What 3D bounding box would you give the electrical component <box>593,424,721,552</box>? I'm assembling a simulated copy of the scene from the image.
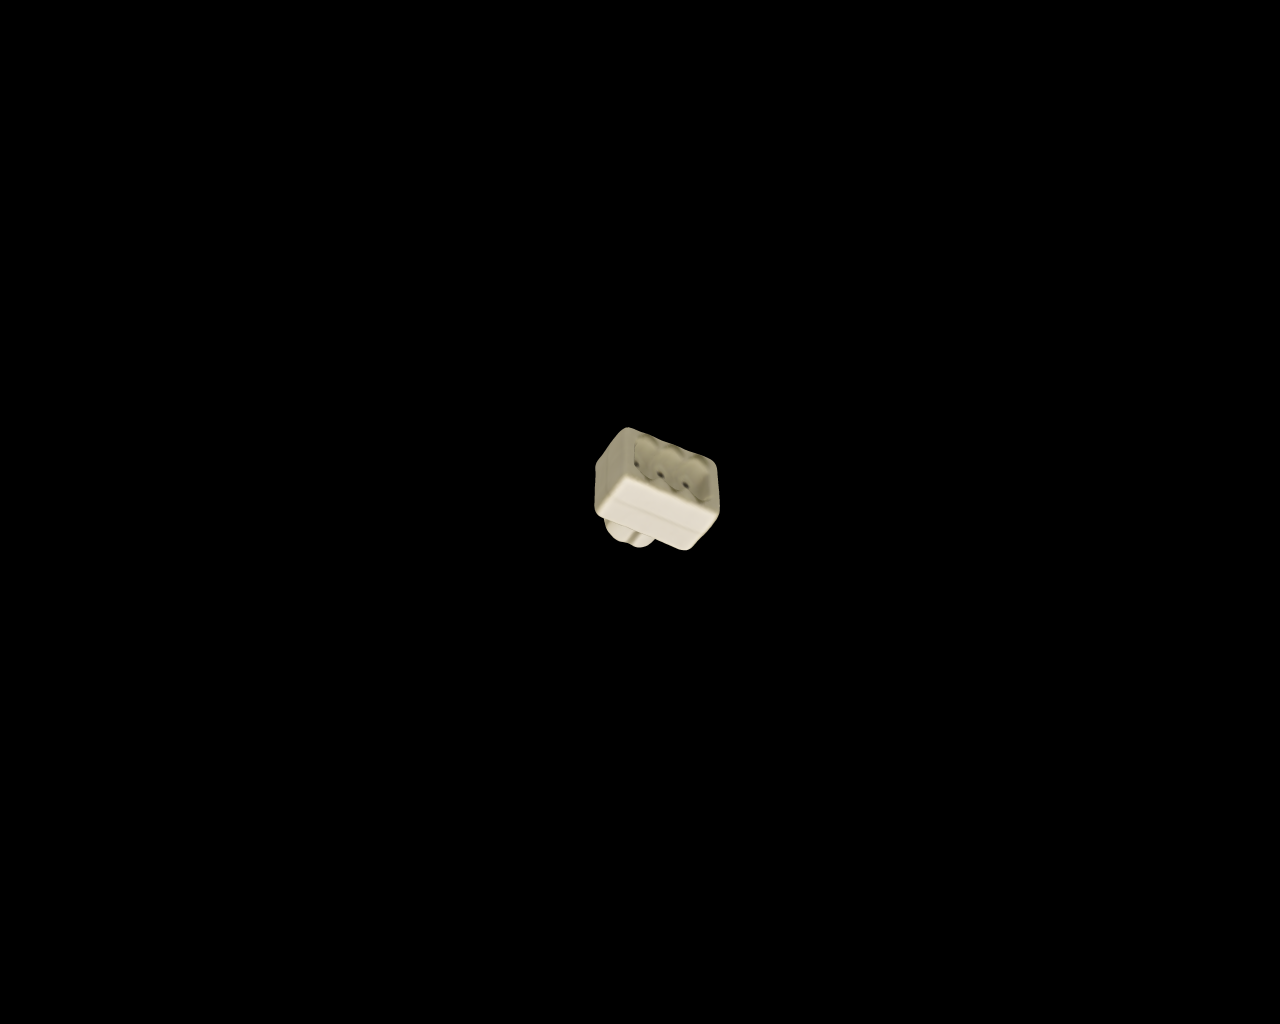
[{"bbox_3d":[0.001,-0.003,0.650,0.066,0.047,0.076,22,-48,-21],"label":"electrical component"}]
